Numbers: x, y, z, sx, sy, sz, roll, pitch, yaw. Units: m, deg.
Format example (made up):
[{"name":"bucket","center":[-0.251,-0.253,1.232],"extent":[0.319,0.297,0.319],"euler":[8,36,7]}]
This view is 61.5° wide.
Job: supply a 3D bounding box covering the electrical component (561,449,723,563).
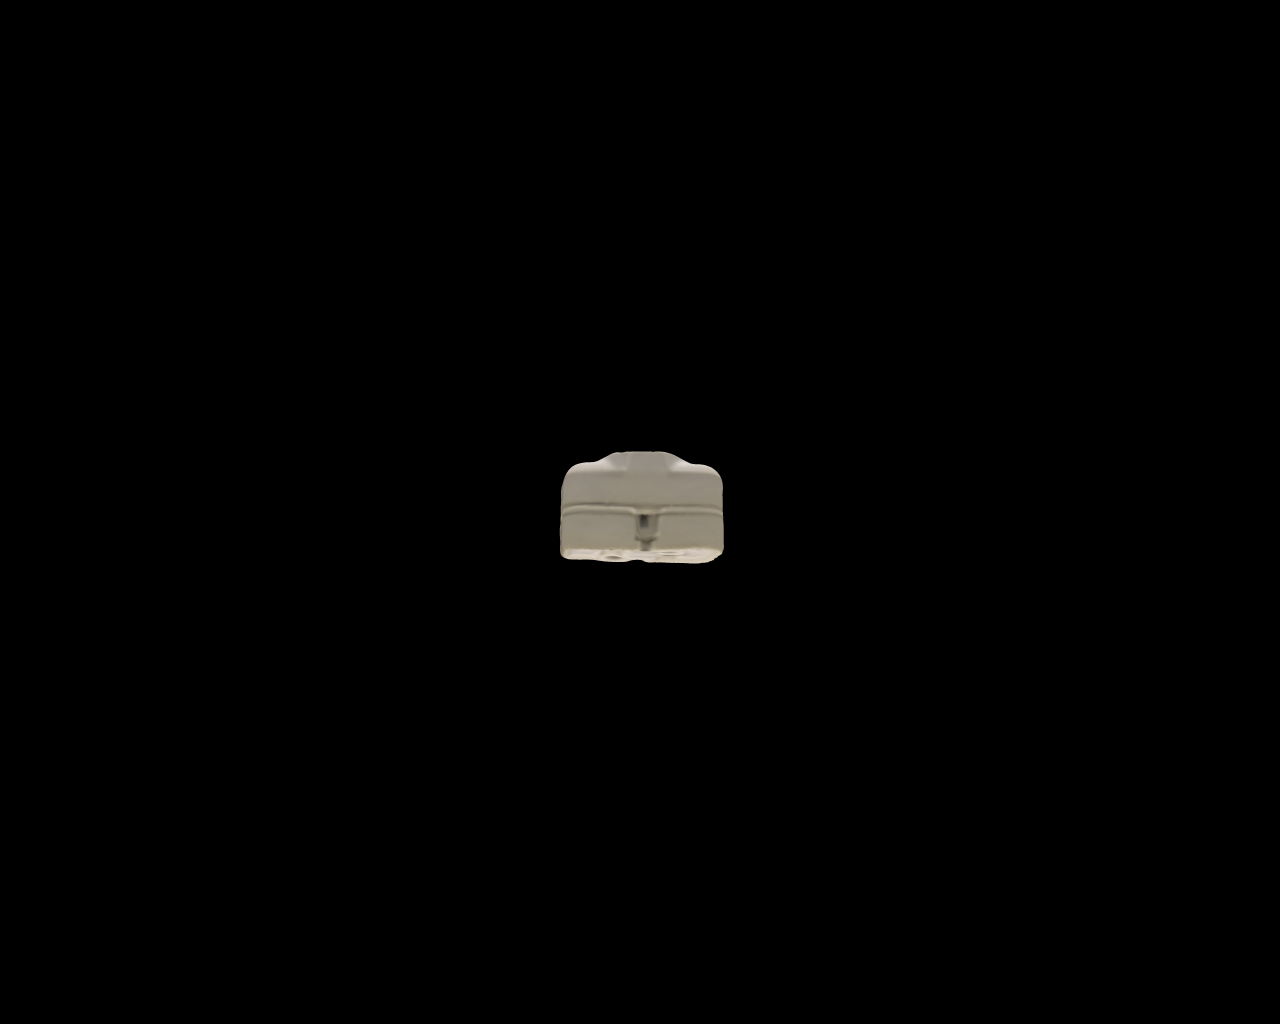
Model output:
[{"name":"electrical component","center":[0.001,-0.003,0.650],"extent":[0.095,0.059,0.053],"euler":[1,-11,-7]}]
